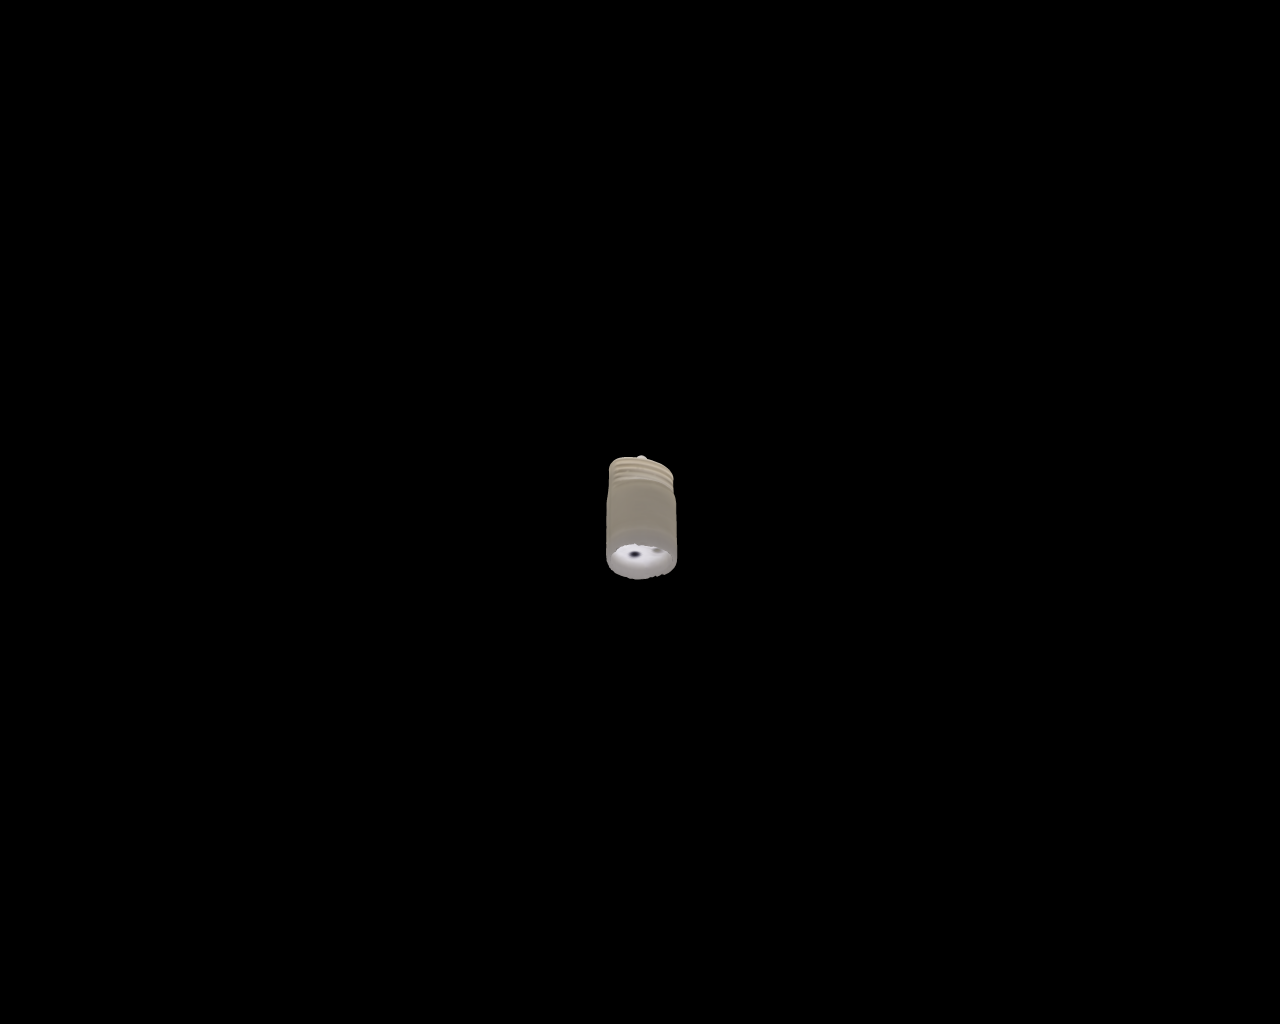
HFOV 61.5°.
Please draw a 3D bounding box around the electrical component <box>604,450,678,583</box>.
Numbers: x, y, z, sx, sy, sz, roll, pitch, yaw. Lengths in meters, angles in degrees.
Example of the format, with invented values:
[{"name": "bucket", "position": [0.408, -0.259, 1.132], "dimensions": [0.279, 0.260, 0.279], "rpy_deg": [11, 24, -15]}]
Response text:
[{"name": "electrical component", "position": [0.001, -0.003, 0.650], "dimensions": [0.043, 0.081, 0.043], "rpy_deg": [0, -34, 0]}]
